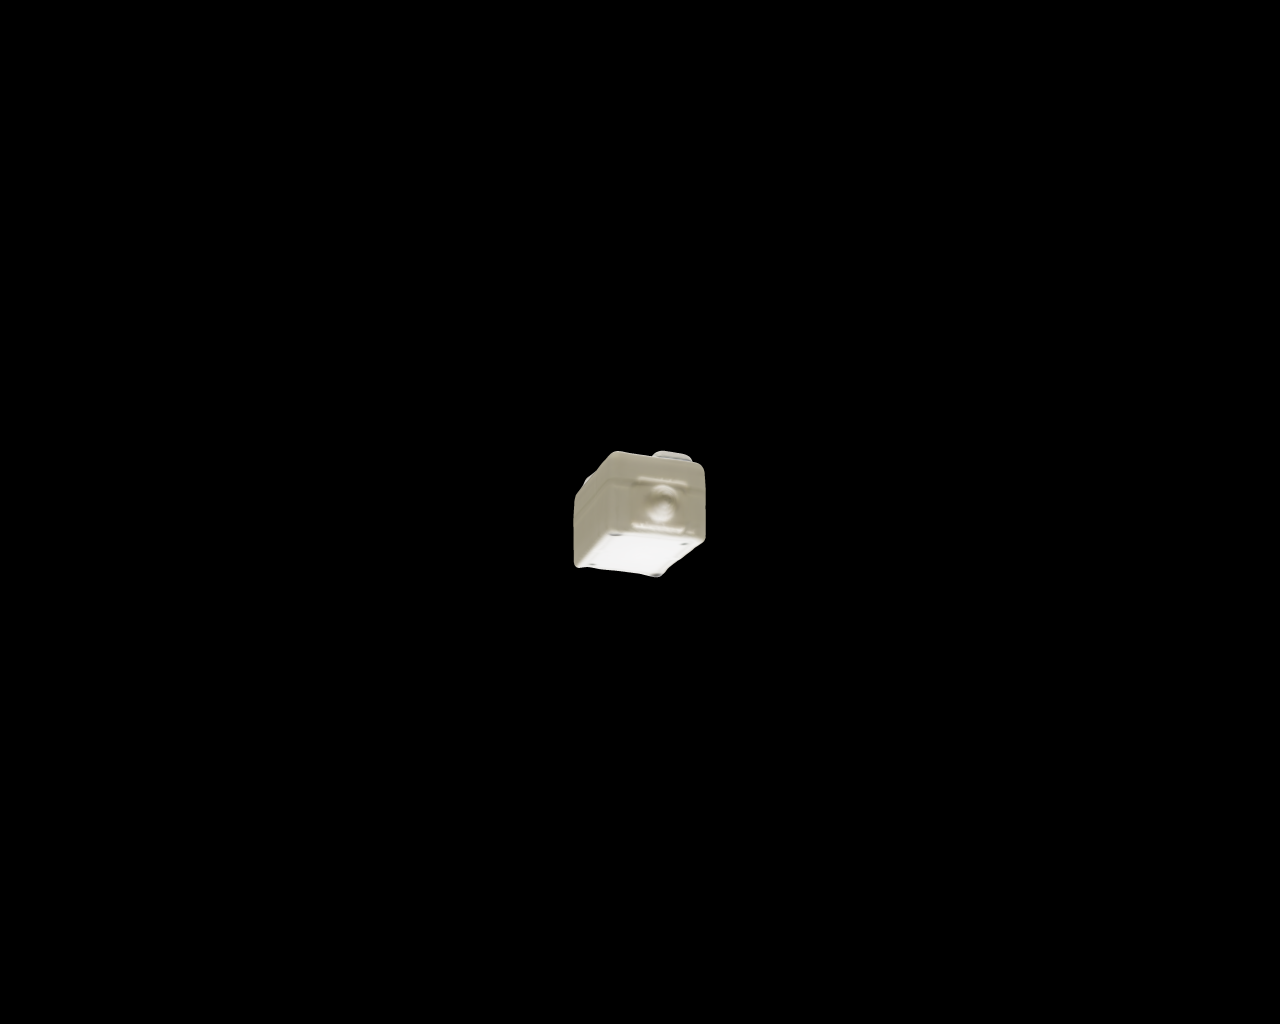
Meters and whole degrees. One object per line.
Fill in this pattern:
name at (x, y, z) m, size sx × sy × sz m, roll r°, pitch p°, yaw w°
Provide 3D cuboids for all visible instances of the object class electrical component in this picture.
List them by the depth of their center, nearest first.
electrical component at (0.001, -0.003, 0.650) m, size 0.062 × 0.061 × 0.096 m, roll 7°, pitch -21°, yaw -18°
